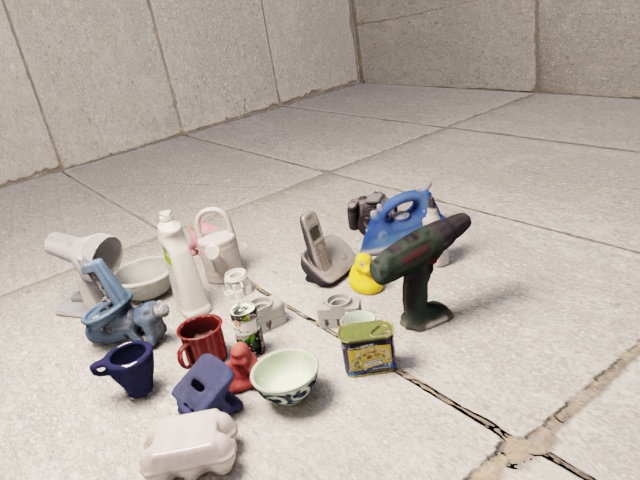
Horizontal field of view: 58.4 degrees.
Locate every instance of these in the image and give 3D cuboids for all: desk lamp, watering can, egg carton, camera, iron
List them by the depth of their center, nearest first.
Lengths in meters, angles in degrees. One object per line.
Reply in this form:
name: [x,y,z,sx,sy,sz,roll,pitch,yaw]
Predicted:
egg carton: [-0.204,0.326,0.901,0.150,0.069,0.107,-11,24,-3]
desk lamp: [-0.574,0.080,1.398,0.202,0.214,0.118,1,26,21]
watering can: [-0.260,0.010,1.464,0.101,0.194,0.172,-18,26,-19]
iron: [0.207,-0.059,1.512,0.259,0.142,0.118,-20,26,-22]
camera: [0.137,-0.073,1.619,0.142,0.101,0.137,1,26,22]

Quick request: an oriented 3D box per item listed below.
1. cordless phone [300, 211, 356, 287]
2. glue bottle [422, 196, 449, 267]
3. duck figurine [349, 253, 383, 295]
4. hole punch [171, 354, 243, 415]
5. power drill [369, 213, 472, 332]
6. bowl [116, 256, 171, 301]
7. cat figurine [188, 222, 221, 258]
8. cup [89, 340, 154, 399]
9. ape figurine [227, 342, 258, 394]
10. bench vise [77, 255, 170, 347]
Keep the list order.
cordless phone: [0.013,0.005,1.388,0.093,0.185,0.148,8,29,33]
glue bottle: [0.272,-0.024,1.375,0.037,0.173,0.078,-19,26,-20]
duck figurine: [0.103,0.070,1.335,0.078,0.086,0.104,-17,25,-17]
hole punch: [-0.202,0.267,1.004,0.101,0.091,0.108,-27,30,-34]
power drill: [0.211,0.068,1.150,0.230,0.209,0.075,-19,26,-20]
bowl: [-0.441,0.108,1.460,0.167,0.075,0.167,-8,24,4]
cat figurine: [-0.331,-0.009,1.626,0.127,0.118,0.067,14,33,41]
cup: [-0.365,0.255,1.083,0.118,0.095,0.091,-14,25,-11]
ape figurine: [-0.144,0.231,1.061,0.077,0.092,0.076,7,29,32]
bench vise: [-0.428,0.125,1.239,0.207,0.220,0.121,-10,24,-1]
